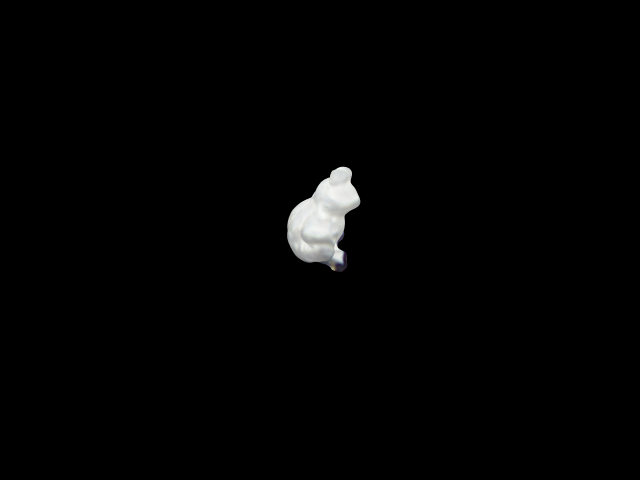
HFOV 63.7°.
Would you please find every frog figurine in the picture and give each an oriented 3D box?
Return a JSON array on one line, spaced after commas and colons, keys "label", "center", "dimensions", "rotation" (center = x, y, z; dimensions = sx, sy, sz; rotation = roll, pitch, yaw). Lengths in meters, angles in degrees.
[{"label": "frog figurine", "center": [0.003, -0.043, 0.850], "dimensions": [0.123, 0.155, 0.141], "rotation": [10, 44, 11]}]
